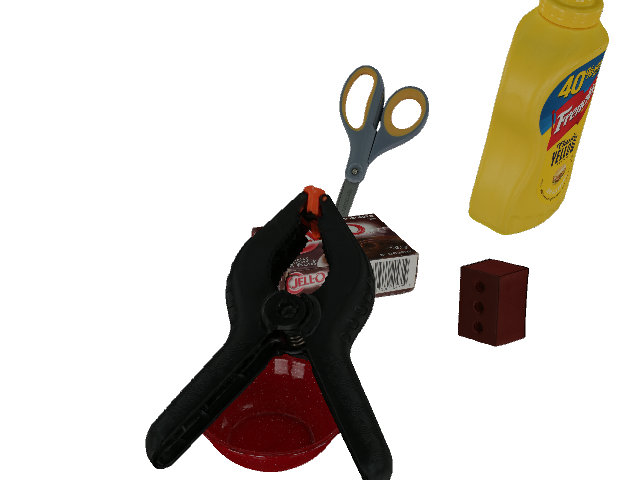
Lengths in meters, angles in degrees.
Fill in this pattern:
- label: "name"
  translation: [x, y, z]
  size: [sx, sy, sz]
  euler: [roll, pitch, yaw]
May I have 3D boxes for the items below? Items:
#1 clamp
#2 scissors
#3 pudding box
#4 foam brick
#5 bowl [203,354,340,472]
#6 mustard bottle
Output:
- label: "clamp"
  translation: [-0.006, 0.051, 0.546]
  size: [0.120, 0.171, 0.039]
  euler: [15, -28, 9]
- label: "scissors"
  translation: [0.053, -0.071, 1.023]
  size: [0.096, 0.202, 0.016]
  euler: [2, -12, 6]
- label: "pudding box"
  translation: [0.010, 0.015, 0.859]
  size: [0.113, 0.039, 0.090]
  euler: [-5, 25, -20]
- label: "foam brick"
  translation: [0.179, 0.064, 1.106]
  size: [0.051, 0.078, 0.053]
  euler: [-14, 20, -42]
- label: "bowl"
  translation: [-0.049, 0.181, 1.071]
  size: [0.162, 0.055, 0.162]
  euler: [1, 31, -1]
- label: "mustard bottle"
  translation: [0.157, -0.101, 0.741]
  size: [0.058, 0.192, 0.096]
  euler: [33, 46, 28]
